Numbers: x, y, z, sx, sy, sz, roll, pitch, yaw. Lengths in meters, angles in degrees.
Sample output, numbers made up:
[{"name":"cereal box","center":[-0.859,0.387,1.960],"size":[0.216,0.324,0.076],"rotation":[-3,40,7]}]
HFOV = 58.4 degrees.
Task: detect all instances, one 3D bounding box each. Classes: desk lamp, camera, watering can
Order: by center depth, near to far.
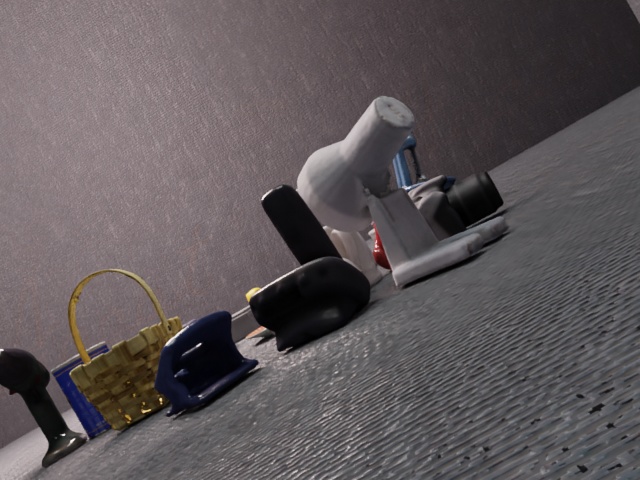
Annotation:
[{"name":"desk lamp","center":[0.088,-0.056,0.716],"size":[0.118,0.213,0.202],"rotation":[-29,0,-41]},{"name":"camera","center":[0.206,-0.056,0.892],"size":[0.136,0.101,0.143],"rotation":[-30,0,20]},{"name":"watering can","center":[0.007,0.004,0.935],"size":[0.101,0.194,0.172],"rotation":[-29,0,-44]}]

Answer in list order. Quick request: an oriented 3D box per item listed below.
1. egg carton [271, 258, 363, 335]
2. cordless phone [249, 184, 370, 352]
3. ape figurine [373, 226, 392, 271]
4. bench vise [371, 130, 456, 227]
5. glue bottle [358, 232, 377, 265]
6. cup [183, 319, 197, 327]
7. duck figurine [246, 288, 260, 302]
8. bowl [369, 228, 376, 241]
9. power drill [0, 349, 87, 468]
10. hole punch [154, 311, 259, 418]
[{"name":"egg carton","center":[-0.008,0.083,0.825],"size":[0.150,0.069,0.107],"rotation":[-30,-1,20]},{"name":"cordless phone","center":[-0.037,0.032,0.723],"size":[0.147,0.185,0.094],"rotation":[-30,0,25]},{"name":"ape figurine","center":[0.118,0.000,0.957],"size":[0.078,0.092,0.076],"rotation":[-30,0,7]},{"name":"bench vise","center":[0.190,-0.112,1.192],"size":[0.208,0.220,0.121],"rotation":[-29,0,-27]},{"name":"glue bottle","center":[0.058,-0.009,1.242],"size":[0.037,0.173,0.078],"rotation":[-30,0,-22]},{"name":"cup","center":[-0.336,0.263,1.428],"size":[0.091,0.095,0.118],"rotation":[-30,-1,39]},{"name":"duck figurine","center":[-0.154,0.165,1.442],"size":[0.104,0.086,0.077],"rotation":[-30,0,6]},{"name":"bowl","center":[0.179,-0.024,1.081],"size":[0.167,0.075,0.167],"rotation":[-30,-1,0]},{"name":"power drill","center":[-0.496,0.284,1.006],"size":[0.076,0.208,0.229],"rotation":[-30,0,-22]},{"name":"hole punch","center":[-0.151,0.151,0.707],"size":[0.109,0.091,0.101],"rotation":[-29,-1,-43]}]
